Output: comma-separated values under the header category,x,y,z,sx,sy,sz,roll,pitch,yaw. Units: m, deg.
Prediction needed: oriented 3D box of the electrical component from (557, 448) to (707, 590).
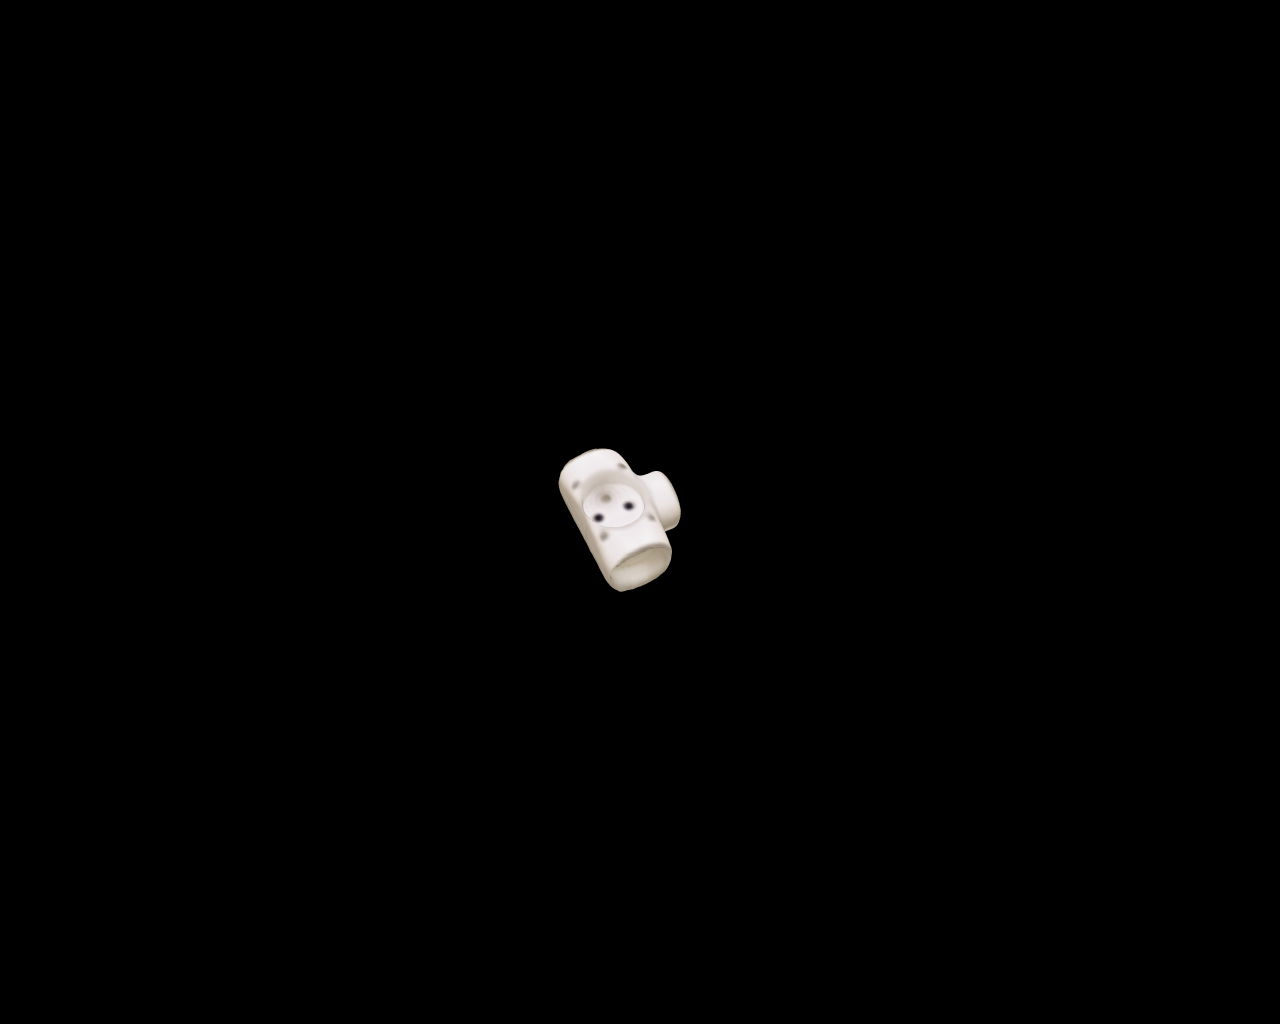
category,x,y,z,sx,sy,sz,roll,pitch,yaw
electrical component,0.001,-0.003,0.650,0.079,0.077,0.044,-21,-32,-14
